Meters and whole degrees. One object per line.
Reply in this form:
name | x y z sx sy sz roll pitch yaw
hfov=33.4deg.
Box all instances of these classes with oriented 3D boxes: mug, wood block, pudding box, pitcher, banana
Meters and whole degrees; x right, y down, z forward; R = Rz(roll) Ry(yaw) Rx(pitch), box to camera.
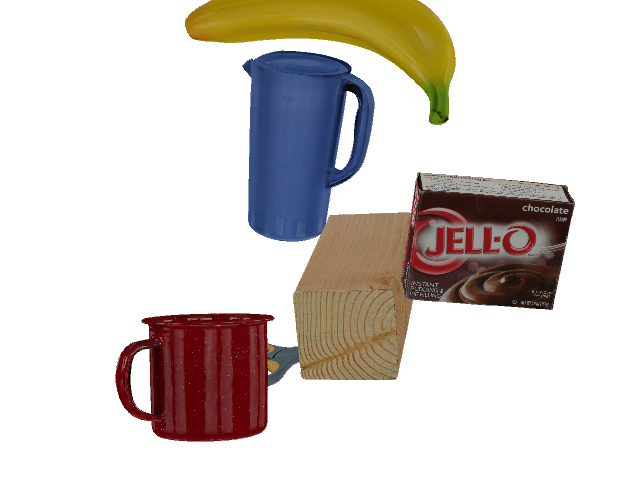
mug | -0.087 0.094 0.740 0.117 0.081 0.093 -1 -1 -40
wood block | 0.039 0.049 1.037 0.091 0.090 0.206 -1 21 10
pudding box | 0.120 0.001 0.780 0.113 0.090 0.039 3 30 -2
pitcher | -0.026 -0.124 1.429 0.144 0.243 0.149 -4 24 -22
banana | 0.006 -0.128 0.638 0.198 0.069 0.037 23 -30 32

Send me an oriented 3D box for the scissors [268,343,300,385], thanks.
scissors | -0.020 0.137 1.212 0.201 0.016 0.096 1 24 -9
